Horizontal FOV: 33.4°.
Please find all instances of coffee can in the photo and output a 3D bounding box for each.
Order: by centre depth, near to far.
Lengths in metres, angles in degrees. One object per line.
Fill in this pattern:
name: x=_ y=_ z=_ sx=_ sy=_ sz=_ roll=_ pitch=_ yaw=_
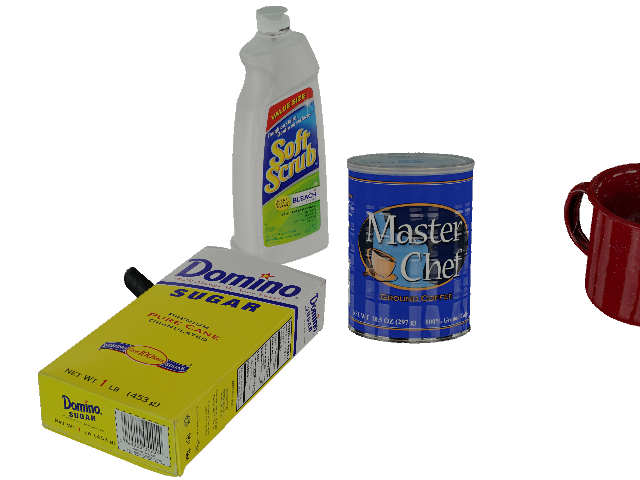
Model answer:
coffee can: x=0.073 y=0.003 z=0.873 sx=0.103 sy=0.140 sz=0.103 roll=0 pitch=10 yaw=0

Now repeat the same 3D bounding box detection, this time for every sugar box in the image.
sugar box: x=-0.076 y=0.064 z=0.641 sx=0.093 sy=0.048 sz=0.176 roll=16 pitch=33 yaw=22

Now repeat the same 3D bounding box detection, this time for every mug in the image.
mug: x=0.214 y=0.000 z=0.724 sx=0.093 sy=0.081 sz=0.117 roll=-27 pitch=40 yaw=-35

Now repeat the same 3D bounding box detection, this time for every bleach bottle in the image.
bleach bottle: x=-0.046 y=-0.101 z=1.043 sx=0.102 sy=0.251 sz=0.068 roll=-16 pitch=31 yaw=-23

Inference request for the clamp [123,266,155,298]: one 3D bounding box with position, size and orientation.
clamp: x=-0.142 y=0.073 z=1.147 sx=0.120 sy=0.039 sz=0.171 roll=-16 pitch=39 yaw=-8
